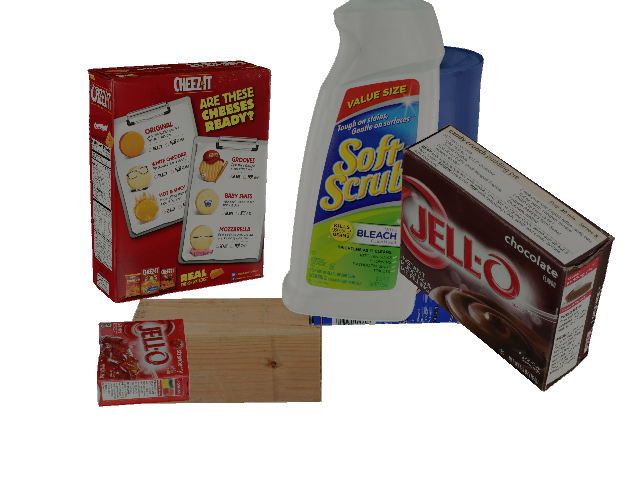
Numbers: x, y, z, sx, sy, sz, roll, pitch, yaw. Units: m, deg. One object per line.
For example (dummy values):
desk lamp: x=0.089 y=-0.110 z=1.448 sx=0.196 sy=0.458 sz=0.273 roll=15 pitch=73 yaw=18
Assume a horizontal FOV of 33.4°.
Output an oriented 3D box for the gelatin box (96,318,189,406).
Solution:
gelatin box: x=-0.147 y=0.099 z=0.885 sx=0.073 sy=0.030 sz=0.089 roll=-2 pitch=28 yaw=-9

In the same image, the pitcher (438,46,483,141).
pitcher: x=0.107 y=-0.081 z=1.121 sx=0.149 sy=0.243 sz=0.145 roll=-8 pitch=24 yaw=-14

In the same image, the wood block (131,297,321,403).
wood block: x=-0.102 y=0.122 z=1.186 sx=0.206 sy=0.091 sz=0.090 roll=0 pitch=23 yaw=1

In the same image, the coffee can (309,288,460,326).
coffee can: x=0.059 y=0.026 z=0.966 sx=0.140 sy=0.103 sz=0.103 roll=-1 pitch=0 yaw=0

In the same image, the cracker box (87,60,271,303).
cracker box: x=-0.136 y=-0.060 z=1.026 sx=0.163 sy=0.214 sz=0.072 roll=-9 pitch=21 yaw=-32

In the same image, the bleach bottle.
bleach bottle: x=0.030 y=-0.070 z=0.747 sx=0.102 sy=0.251 sz=0.068 roll=5 pitch=21 yaw=4

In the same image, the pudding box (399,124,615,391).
pudding box: x=0.088 y=0.007 z=0.538 sx=0.039 sy=0.090 sz=0.114 roll=-33 pitch=52 yaw=-25
